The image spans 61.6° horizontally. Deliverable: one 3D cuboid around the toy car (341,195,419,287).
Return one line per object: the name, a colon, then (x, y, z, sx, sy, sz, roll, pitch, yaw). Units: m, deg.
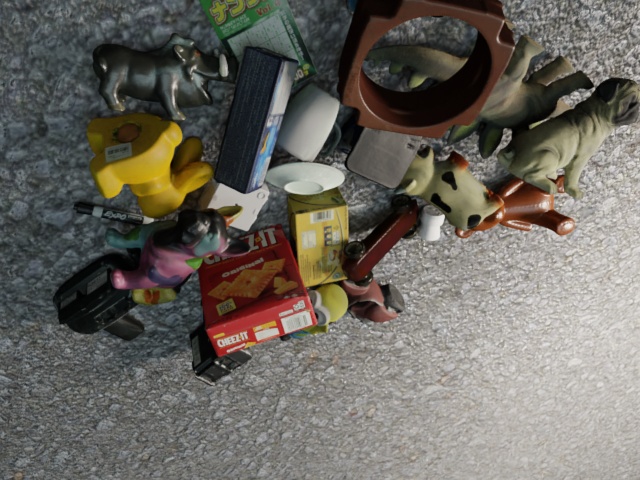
toy car: (0.112, -0.003, 0.986, 0.202, 0.053, 0.089, -45, 134, -23)

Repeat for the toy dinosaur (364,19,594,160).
toy dinosaur: (0.267, -0.241, 0.860, 0.471, 0.105, 0.198, 18, 122, -23)

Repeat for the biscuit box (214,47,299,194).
biscuit box: (-0.094, -0.168, 0.772, 0.063, 0.059, 0.202, 26, 113, 13)

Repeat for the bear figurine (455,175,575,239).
bear figurine: (0.357, -0.062, 1.011, 0.196, 0.132, 0.120, -10, 105, -17)

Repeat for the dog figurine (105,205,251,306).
dog figurine: (-0.211, 0.020, 0.850, 0.219, 0.108, 0.191, -15, 153, 6)

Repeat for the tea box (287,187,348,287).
tea box: (-0.002, -0.003, 0.968, 0.098, 0.068, 0.169, -9, 129, -11)

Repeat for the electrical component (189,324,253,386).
electrical component: (-0.183, 0.194, 1.027, 0.134, 0.115, 0.058, -38, 130, 14)

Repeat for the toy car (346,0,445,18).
toy car: (0.111, -0.360, 0.713, 0.162, 0.103, 0.109, -2, 144, -3)

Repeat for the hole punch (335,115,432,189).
hole punch: (0.094, -0.161, 0.872, 0.142, 0.092, 0.115, 23, 109, -25)

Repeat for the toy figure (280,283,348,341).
toy figure: (-0.021, 0.138, 1.038, 0.082, 0.089, 0.180, 46, 140, -4)

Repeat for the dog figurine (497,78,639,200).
dog figurine: (0.389, -0.178, 0.844, 0.172, 0.121, 0.190, 3, 123, -31)

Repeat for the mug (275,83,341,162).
mug: (-0.010, -0.178, 0.830, 0.109, 0.081, 0.107, 25, 108, -29)

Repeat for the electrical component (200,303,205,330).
electrical component: (-0.184, 0.129, 0.975, 0.048, 0.119, 0.074, 3, 127, -21)

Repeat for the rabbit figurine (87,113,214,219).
rabbit figurine: (-0.247, -0.105, 0.803, 0.162, 0.122, 0.173, -22, 144, -13)

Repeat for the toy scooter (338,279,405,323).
toy scooter: (0.078, 0.125, 1.087, 0.135, 0.075, 0.183, -37, 132, 21)

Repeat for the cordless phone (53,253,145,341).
cordless phone: (-0.355, 0.119, 0.951, 0.146, 0.089, 0.184, -34, 140, 7)

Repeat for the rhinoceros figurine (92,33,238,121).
rhinoceros figurine: (-0.209, -0.226, 0.737, 0.190, 0.073, 0.112, -1, 115, -15)

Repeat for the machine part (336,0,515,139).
machine part: (0.134, -0.241, 0.717, 0.201, 0.087, 0.201, 7, 143, -11)

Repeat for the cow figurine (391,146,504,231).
cow figurine: (0.211, -0.093, 0.944, 0.195, 0.085, 0.127, 43, 100, -11)
